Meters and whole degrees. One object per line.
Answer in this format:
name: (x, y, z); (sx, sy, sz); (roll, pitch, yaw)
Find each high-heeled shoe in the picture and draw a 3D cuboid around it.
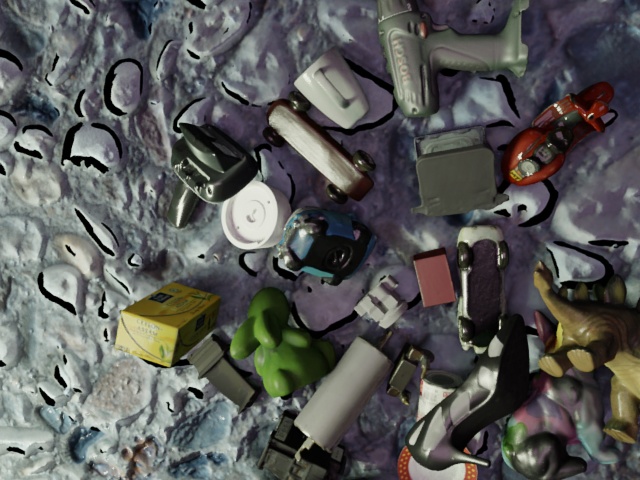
high-heeled shoe: (0.216, 0.221, 0.796); (0.086, 0.145, 0.248); (36, 68, -32)

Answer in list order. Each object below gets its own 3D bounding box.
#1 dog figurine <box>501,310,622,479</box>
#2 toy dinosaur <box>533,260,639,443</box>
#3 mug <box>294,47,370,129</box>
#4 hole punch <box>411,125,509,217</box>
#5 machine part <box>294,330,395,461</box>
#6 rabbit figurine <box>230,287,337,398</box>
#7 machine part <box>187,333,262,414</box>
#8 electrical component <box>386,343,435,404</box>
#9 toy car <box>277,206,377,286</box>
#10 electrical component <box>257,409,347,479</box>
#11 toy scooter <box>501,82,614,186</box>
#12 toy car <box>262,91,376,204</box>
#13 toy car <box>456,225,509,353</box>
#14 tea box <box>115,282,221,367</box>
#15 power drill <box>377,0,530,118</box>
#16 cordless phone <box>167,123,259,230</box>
dog figurine: (0.343, 0.219, 0.795); (0.192, 0.108, 0.219); (-14, 92, -5)
toy dinosaur: (0.450, 0.171, 0.729); (0.471, 0.105, 0.198); (42, 65, -13)
mug: (0.026, -0.219, 0.794); (0.081, 0.110, 0.107); (-42, 103, 9)
hole punch: (0.198, -0.102, 0.795); (0.142, 0.092, 0.115); (-9, 128, 9)
machine part: (0.039, 0.240, 0.842); (0.079, 0.079, 0.243); (37, 79, 3)
rabbit figurine: (-0.076, 0.160, 0.860); (0.121, 0.159, 0.170); (-29, 78, 23)
machine part: (-0.162, 0.233, 0.933); (0.084, 0.039, 0.139); (-42, 88, 9)
electrical component: (0.140, 0.209, 0.849); (0.045, 0.078, 0.102); (28, 104, 7)
toy car: (-0.002, -0.002, 0.827); (0.109, 0.161, 0.103); (-60, 41, 19)
electrical component: (-0.023, 0.353, 0.886); (0.134, 0.115, 0.058); (24, 105, 8)
toy scooter: (0.328, -0.143, 0.729); (0.075, 0.135, 0.184); (45, 105, 0)
toy car: (0.000, -0.141, 0.833); (0.202, 0.053, 0.089); (41, 116, 3)
toy car: (0.248, 0.076, 0.821); (0.074, 0.056, 0.201); (-3, 100, 4)
tea box: (-0.238, 0.129, 0.862); (0.098, 0.169, 0.068); (16, 103, 6)
power drill: (0.186, -0.297, 0.760); (0.207, 0.086, 0.231); (-4, 100, 8)
cordless phone: (-0.189, -0.080, 0.852); (0.147, 0.088, 0.184); (41, 116, 32)
